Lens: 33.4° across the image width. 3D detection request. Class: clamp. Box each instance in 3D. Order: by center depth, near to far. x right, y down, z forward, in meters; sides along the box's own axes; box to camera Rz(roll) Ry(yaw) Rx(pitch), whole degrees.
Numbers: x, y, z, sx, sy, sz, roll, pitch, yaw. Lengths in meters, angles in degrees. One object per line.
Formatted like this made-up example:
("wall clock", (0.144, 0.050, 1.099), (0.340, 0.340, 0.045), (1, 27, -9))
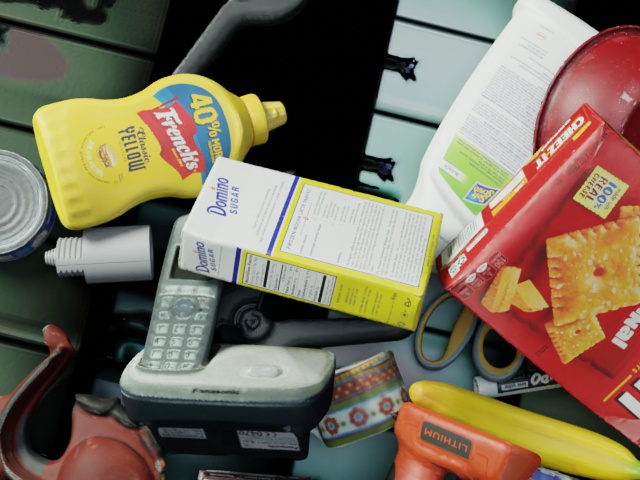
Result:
("clamp", (-0.040, 0.069, 0.828), (0.164, 0.036, 0.210), (43, 83, 12))
("clamp", (-0.075, -0.211, 0.870), (0.171, 0.039, 0.120), (-32, 92, -11))

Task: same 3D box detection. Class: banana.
("banana", (0.160, 0.147, 0.821), (0.198, 0.070, 0.037), (17, 66, 2))

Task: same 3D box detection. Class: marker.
("marker", (0.183, 0.110, 0.852), (0.121, 0.020, 0.020), (-7, 82, -6))

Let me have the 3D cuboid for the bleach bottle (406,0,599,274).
("bleach bottle", (0.128, -0.071, 0.853), (0.103, 0.068, 0.251), (37, 85, 15))

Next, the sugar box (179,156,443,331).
("sugar box", (-0.005, 0.001, 0.776), (0.176, 0.048, 0.093), (13, 42, 6))

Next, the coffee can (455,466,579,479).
("coffee can", (0.136, 0.234, 0.789), (0.103, 0.103, 0.140), (20, 81, -2))

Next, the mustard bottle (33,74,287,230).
("mustard bottle", (-0.116, -0.076, 0.826), (0.191, 0.058, 0.096), (-17, 94, -19))

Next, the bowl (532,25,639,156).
("bowl", (0.243, -0.081, 0.824), (0.161, 0.055, 0.162), (-11, 113, -27))

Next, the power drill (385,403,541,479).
("power drill", (0.081, 0.219, 0.729), (0.185, 0.057, 0.187), (19, 82, 41))

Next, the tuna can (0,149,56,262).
("tuna can", (-0.251, -0.027, 0.831), (0.086, 0.034, 0.086), (1, 82, -5))

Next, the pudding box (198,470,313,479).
("pudding box", (-0.052, 0.234, 0.807), (0.090, 0.039, 0.113), (6, 84, -6))

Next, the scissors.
("scissors", (0.151, 0.028, 0.857), (0.096, 0.016, 0.201), (33, 80, 16))

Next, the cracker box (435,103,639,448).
("cracker box", (0.218, 0.032, 0.780), (0.213, 0.072, 0.164), (39, 107, -11))
